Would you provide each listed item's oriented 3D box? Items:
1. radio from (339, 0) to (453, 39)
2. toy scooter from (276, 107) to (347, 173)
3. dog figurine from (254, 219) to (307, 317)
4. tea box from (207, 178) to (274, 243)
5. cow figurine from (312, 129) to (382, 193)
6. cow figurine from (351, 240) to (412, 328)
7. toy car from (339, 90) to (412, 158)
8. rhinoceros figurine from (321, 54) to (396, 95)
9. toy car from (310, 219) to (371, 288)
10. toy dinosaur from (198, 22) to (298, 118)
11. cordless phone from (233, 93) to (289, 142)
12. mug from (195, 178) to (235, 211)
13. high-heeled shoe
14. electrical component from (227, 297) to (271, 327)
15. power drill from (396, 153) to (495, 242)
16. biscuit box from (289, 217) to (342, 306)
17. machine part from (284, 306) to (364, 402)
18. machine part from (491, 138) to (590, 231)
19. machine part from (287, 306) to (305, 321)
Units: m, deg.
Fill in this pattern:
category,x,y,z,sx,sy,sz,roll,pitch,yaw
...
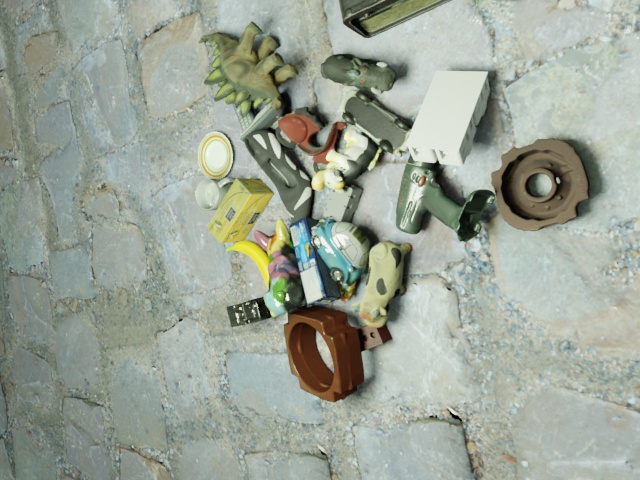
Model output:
category,x,y,z,sx,sy,sz,roll,pitch,yaw
radio,0.158,-0.502,1.097,0.230,0.131,0.073,-15,85,33
toy scooter,-0.011,-0.248,1.258,0.184,0.075,0.135,42,121,4
dog figurine,-0.093,0.062,1.288,0.108,0.191,0.219,-28,83,19
tea box,-0.208,-0.076,1.401,0.068,0.098,0.169,46,118,21
cow figurine,0.060,-0.160,1.197,0.098,0.068,0.167,35,76,17
cow figurine,0.135,0.100,1.181,0.086,0.127,0.194,14,100,34
toy car,0.126,-0.260,1.190,0.202,0.056,0.073,42,109,21
rhinoceros figurine,0.087,-0.366,1.171,0.191,0.112,0.073,28,108,36
toy car,0.059,0.015,1.203,0.103,0.109,0.161,-30,96,33
toy dinosaur,-0.192,-0.427,1.314,0.198,0.105,0.472,-42,48,14
cordless phone,-0.156,-0.341,1.354,0.146,0.088,0.184,-38,63,30
mug,-0.258,-0.128,1.422,0.109,0.107,0.081,-45,72,24
high-heeled shoe,-0.103,-0.144,1.293,0.086,0.145,0.248,-19,79,46
electrical component,-0.174,0.183,1.396,0.134,0.115,0.058,-16,85,31
power drill,0.245,-0.103,1.092,0.208,0.086,0.231,33,113,40
biscuit box,-0.013,0.048,1.235,0.059,0.062,0.203,-29,63,33
machine part,0.009,0.264,1.270,0.201,0.087,0.201,2,105,53
machine part,0.418,-0.103,1.018,0.180,0.056,0.179,3,96,32
machine part,-0.066,0.172,1.371,0.084,0.039,0.138,-6,87,25
